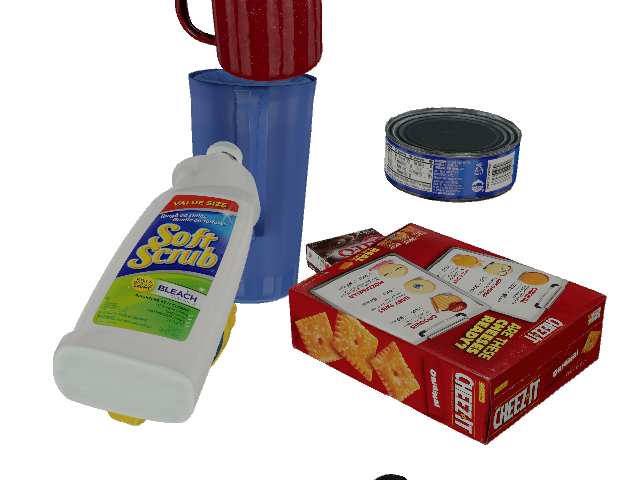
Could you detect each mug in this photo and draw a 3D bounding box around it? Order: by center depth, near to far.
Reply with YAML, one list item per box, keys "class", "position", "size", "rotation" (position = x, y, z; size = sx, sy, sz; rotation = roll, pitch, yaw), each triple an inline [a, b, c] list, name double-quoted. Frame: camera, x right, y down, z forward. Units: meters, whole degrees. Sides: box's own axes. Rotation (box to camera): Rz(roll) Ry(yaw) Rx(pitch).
- class: "mug"
  position: [-0.052, -0.172, 0.803]
  size: [0.117, 0.081, 0.093]
  rotation: [2, 35, 5]

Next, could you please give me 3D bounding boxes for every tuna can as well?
- class: "tuna can"
  position: [0.083, -0.055, 0.679]
  size: [0.086, 0.034, 0.086]
  rotation: [1, 26, 0]

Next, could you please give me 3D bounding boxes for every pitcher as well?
- class: "pitcher"
  position: [-0.075, -0.058, 1.129]
  size: [0.145, 0.243, 0.148]
  rotation: [16, 21, 40]

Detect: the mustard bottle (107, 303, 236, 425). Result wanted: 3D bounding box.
- class: "mustard bottle"
  position: [-0.141, 0.101, 1.062]
  size: [0.058, 0.096, 0.191]
  rotation: [10, 23, 26]

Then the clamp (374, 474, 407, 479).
- class: "clamp"
  position: [-0.027, 0.206, 0.636]
  size: [0.210, 0.036, 0.164]
  rotation: [-5, 28, 2]

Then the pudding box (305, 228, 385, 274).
- class: "pudding box"
  position: [0.049, 0.024, 1.488]
  size: [0.113, 0.039, 0.090]
  rotation: [-16, 27, -23]

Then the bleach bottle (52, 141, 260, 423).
- class: "bleach bottle"
  position: [-0.108, 0.013, 0.794]
  size: [0.102, 0.250, 0.068]
  rotation: [13, -45, 1]

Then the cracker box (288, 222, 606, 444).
- class: "cracker box"
  position: [0.104, 0.071, 0.904]
  size: [0.214, 0.072, 0.163]
  rotation: [23, 37, 40]
